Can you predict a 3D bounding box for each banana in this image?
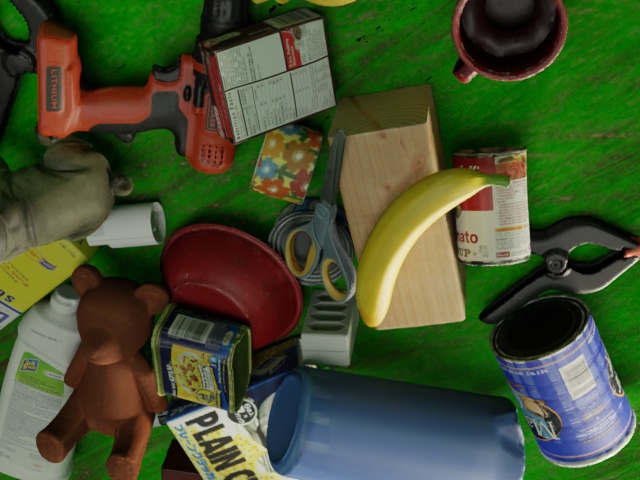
[{"bbox_3d":[0.079,0.000,0.937,0.069,0.037,0.198,36,120,-8],"label":"banana"}]

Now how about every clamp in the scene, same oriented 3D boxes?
[{"bbox_3d":[0.223,0.027,1.034,0.171,0.039,0.120,1,119,13],"label":"clamp"},{"bbox_3d":[-0.268,-0.169,1.007,0.164,0.036,0.210,-2,123,8],"label":"clamp"}]

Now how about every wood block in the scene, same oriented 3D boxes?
[{"bbox_3d":[0.077,-0.028,0.998,0.090,0.090,0.206,-7,119,14],"label":"wood block"}]

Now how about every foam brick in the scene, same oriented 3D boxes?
[{"bbox_3d":[-0.154,0.280,1.242,0.051,0.053,0.078,7,121,6],"label":"foam brick"}]

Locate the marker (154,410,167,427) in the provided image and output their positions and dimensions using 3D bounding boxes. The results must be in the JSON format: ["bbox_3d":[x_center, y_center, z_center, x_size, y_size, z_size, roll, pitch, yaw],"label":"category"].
[{"bbox_3d":[-0.139,0.195,1.209,0.121,0.020,0.020,-12,117,16],"label":"marker"}]

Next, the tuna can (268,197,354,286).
[{"bbox_3d":[-0.007,0.001,1.063,0.086,0.033,0.086,5,121,7],"label":"tuna can"}]

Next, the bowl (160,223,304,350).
[{"bbox_3d":[-0.101,0.062,1.082,0.162,0.055,0.162,14,132,16],"label":"bowl"}]

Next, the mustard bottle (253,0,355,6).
[{"bbox_3d":[0.020,-0.252,0.894,0.192,0.058,0.096,-26,114,23],"label":"mustard bottle"}]

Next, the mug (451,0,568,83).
[{"bbox_3d":[0.151,-0.182,0.898,0.093,0.081,0.117,30,120,-9],"label":"mug"}]

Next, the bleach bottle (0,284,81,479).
[{"bbox_3d":[-0.300,0.160,1.193,0.102,0.068,0.251,19,119,-6],"label":"bleach bottle"}]

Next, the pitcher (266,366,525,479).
[{"bbox_3d":[0.070,0.209,1.081,0.242,0.145,0.149,14,92,-18],"label":"pitcher"}]

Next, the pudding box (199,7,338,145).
[{"bbox_3d":[-0.044,-0.146,0.947,0.113,0.039,0.090,-22,122,-21],"label":"pudding box"}]

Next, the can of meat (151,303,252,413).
[{"bbox_3d":[-0.115,0.119,1.057,0.084,0.057,0.102,13,133,13],"label":"can of meat"}]

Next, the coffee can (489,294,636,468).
[{"bbox_3d":[0.241,0.139,1.060,0.103,0.102,0.140,-20,115,20],"label":"coffee can"}]

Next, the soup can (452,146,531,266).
[{"bbox_3d":[0.157,-0.032,0.976,0.068,0.068,0.102,-3,99,11],"label":"soup can"}]

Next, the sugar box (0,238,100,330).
[{"bbox_3d":[-0.325,0.026,1.127,0.176,0.048,0.093,-36,108,25],"label":"sugar box"}]

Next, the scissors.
[{"bbox_3d":[0.016,-0.010,0.967,0.096,0.016,0.202,47,146,11],"label":"scissors"}]

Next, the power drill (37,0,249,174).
[{"bbox_3d":[-0.159,-0.153,0.967,0.187,0.057,0.184,5,116,-7],"label":"power drill"}]
